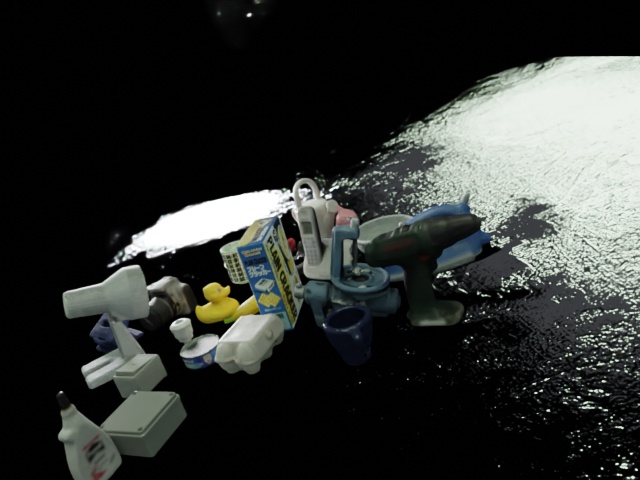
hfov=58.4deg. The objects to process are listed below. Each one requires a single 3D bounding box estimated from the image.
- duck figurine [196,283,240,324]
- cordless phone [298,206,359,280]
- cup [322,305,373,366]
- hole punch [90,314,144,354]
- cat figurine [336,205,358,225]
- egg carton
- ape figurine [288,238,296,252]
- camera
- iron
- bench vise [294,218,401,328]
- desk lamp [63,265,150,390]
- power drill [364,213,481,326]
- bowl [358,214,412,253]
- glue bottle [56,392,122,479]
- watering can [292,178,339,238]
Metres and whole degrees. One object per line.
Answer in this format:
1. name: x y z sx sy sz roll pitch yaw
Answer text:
1. duck figurine: -0.255 0.147 1.382 0.104 0.086 0.077 -19 21 -5
2. cordless phone: 0.013 0.005 1.391 0.147 0.185 0.094 -2 26 36
3. cup: 0.063 0.182 1.024 0.092 0.095 0.117 -20 21 -9
4. hole punch: -0.501 0.217 1.390 0.108 0.091 0.101 2 28 42
5. cat figurine: 0.072 -0.050 1.581 0.067 0.118 0.127 -17 20 0
6. egg carton: -0.138 0.207 1.158 0.107 0.069 0.150 -6 23 27
7. ape figurine: -0.116 0.003 1.631 0.077 0.092 0.076 0 27 38
8. camera: -0.408 0.162 1.444 0.142 0.101 0.137 -7 23 25
9. iron: 0.247 -0.007 1.298 0.258 0.142 0.118 -20 21 -6
10. bench vise: 0.041 0.072 1.146 0.207 0.220 0.121 -18 21 -2
11. desk lamp: -0.460 0.183 1.269 0.204 0.214 0.117 -27 23 -25
12. power drill: 0.204 0.055 1.076 0.228 0.209 0.076 -6 23 28
13. bowl: 0.168 0.001 1.436 0.167 0.075 0.167 -15 21 6
14. glue bottle: -0.383 0.317 0.921 0.037 0.173 0.078 -6 23 27
15. watering can: -0.016 -0.084 1.629 0.172 0.194 0.101 -7 23 25
